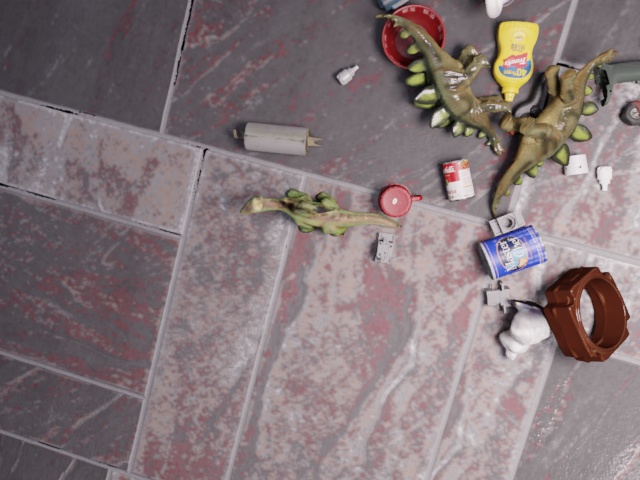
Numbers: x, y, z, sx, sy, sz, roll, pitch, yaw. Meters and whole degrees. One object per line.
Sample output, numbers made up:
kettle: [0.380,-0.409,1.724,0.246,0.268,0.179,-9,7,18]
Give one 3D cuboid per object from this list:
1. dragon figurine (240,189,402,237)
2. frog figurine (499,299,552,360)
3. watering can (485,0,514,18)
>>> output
dragon figurine: [0.004,-0.066,1.304,0.410,0.243,0.122,6,93,8]
frog figurine: [0.527,0.241,1.319,0.123,0.137,0.159,17,97,29]
watering can: [0.410,-0.692,1.206,0.104,0.226,0.346,1,96,25]
